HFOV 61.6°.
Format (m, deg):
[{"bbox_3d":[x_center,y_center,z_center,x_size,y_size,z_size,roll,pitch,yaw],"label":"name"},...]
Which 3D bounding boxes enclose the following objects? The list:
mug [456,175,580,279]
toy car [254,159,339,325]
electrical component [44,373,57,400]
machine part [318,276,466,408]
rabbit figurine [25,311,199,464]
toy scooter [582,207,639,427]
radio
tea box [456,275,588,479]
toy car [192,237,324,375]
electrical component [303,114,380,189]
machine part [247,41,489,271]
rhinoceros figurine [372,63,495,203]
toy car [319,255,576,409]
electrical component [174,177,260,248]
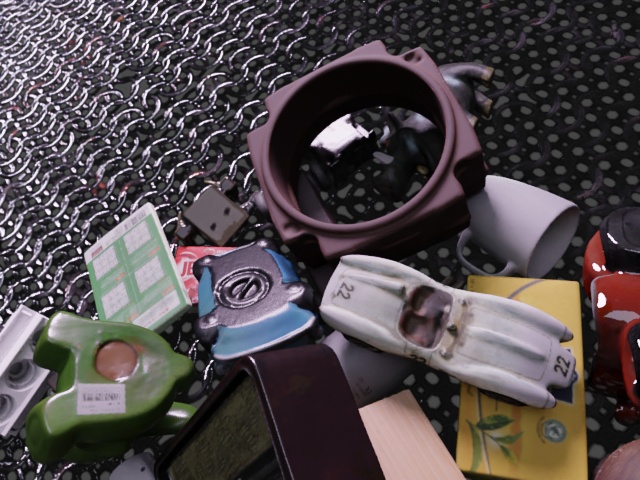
[{"bbox_3d":[0.178,-0.011,0.533,0.109,0.080,0.107,-46,50,-5],"label":"mug"},{"bbox_3d":[-0.001,-0.002,0.586,0.089,0.053,0.202,-34,62,8],"label":"toy car"},{"bbox_3d":[-0.261,0.159,0.586,0.063,0.021,0.094,29,72,26],"label":"electrical component"},{"bbox_3d":[0.040,0.112,0.498,0.243,0.079,0.079,-37,59,-8],"label":"machine part"},{"bbox_3d":[-0.196,0.150,0.512,0.159,0.170,0.121,-2,54,-34],"label":"rabbit figurine"},{"bbox_3d":[0.251,0.071,0.428,0.075,0.135,0.184,2,43,21],"label":"toy scooter"},{"bbox_3d":[-0.049,0.188,0.406,0.073,0.229,0.131,-2,54,-36],"label":"radio"},{"bbox_3d":[0.171,0.121,0.464,0.098,0.068,0.169,1,62,17],"label":"tea box"},{"bbox_3d":[-0.063,0.075,0.519,0.109,0.102,0.162,-19,35,-12],"label":"toy car"},{"bbox_3d":[0.007,-0.127,0.655,0.075,0.047,0.119,-42,60,-10],"label":"electrical component"},{"bbox_3d":[0.042,-0.079,0.525,0.201,0.087,0.201,-25,63,9],"label":"machine part"},{"bbox_3d":[0.126,-0.125,0.607,0.112,0.073,0.190,22,70,23],"label":"rhinoceros figurine"},{"bbox_3d":[0.098,0.070,0.432,0.202,0.056,0.073,18,69,18],"label":"toy car"},{"bbox_3d":[-0.126,-0.031,0.643,0.078,0.045,0.102,34,76,-2],"label":"electrical component"}]
